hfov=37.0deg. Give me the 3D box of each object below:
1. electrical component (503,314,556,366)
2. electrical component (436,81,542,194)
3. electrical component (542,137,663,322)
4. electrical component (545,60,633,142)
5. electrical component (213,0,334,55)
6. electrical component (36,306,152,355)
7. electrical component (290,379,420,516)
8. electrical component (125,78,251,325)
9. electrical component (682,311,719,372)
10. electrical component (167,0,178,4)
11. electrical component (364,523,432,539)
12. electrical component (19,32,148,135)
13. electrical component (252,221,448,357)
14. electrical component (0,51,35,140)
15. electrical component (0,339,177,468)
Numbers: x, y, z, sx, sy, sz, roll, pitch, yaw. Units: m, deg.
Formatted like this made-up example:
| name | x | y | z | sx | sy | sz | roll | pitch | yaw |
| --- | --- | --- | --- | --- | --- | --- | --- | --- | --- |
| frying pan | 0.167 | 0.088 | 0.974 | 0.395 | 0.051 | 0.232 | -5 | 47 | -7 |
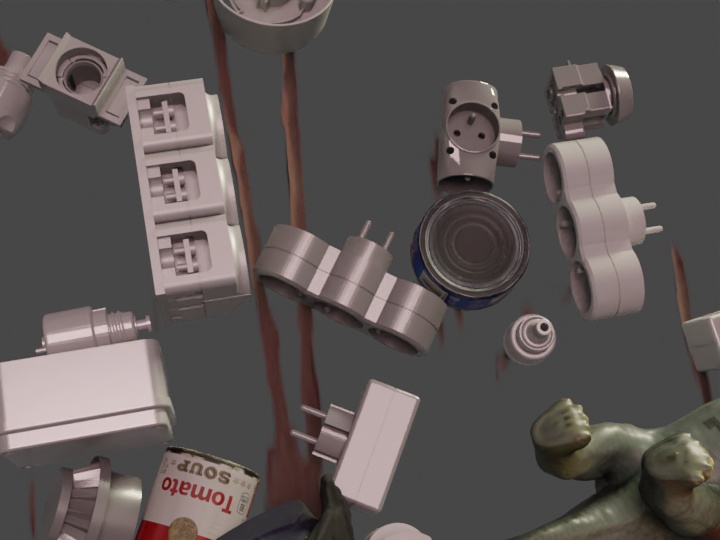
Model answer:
| name | x | y | z | sx | sy | sz | roll | pitch | yaw |
| --- | --- | --- | --- | --- | --- | --- | --- | --- | --- |
| electrical component | 0.124 | 0.048 | 0.769 | 0.035 | 0.061 | 0.035 | 2 | 74 | -5 |
| electrical component | 0.100 | -0.098 | 0.818 | 0.079 | 0.044 | 0.077 | 6 | 73 | -5 |
| electrical component | 0.190 | -0.034 | 0.805 | 0.074 | 0.052 | 0.138 | -9 | 75 | -8 |
| electrical component | 0.178 | -0.133 | 0.835 | 0.055 | 0.048 | 0.066 | -10 | 68 | -4 |
| electrical component | -0.067 | -0.216 | 0.825 | 0.099 | 0.064 | 0.099 | 1 | 74 | -5 |
| electrical component | -0.185 | 0.045 | 0.750 | 0.078 | 0.040 | 0.040 | -11 | 75 | -9 |
| electrical component | -0.010 | 0.116 | 0.744 | 0.076 | 0.047 | 0.083 | 21 | 73 | 0 |
| electrical component | -0.120 | -0.047 | 0.757 | 0.062 | 0.089 | 0.150 | -9 | 75 | -8 |
| electrical component | 0.286 | 0.064 | 0.789 | 0.066 | 0.047 | 0.076 | -16 | 84 | -10 |
| electrical component | -0.142 | -0.259 | 0.831 | 0.096 | 0.061 | 0.061 | -41 | 82 | -15 |
| electrical component | 0.024 | 0.189 | 0.709 | 0.043 | 0.081 | 0.043 | 2 | 74 | -5 |
| electrical component | -0.200 | -0.133 | 0.787 | 0.081 | 0.063 | 0.042 | 26 | 72 | 1 |
| electrical component | 0.000 | 0.000 | 0.775 | 0.138 | 0.052 | 0.073 | 26 | 75 | 1 |
| electrical component | -0.261 | -0.131 | 0.792 | 0.043 | 0.043 | 0.062 | 20 | 72 | 0 |
| electrical component | -0.183 | 0.090 | 0.718 | 0.113 | 0.078 | 0.057 | -9 | 72 | -8 |
